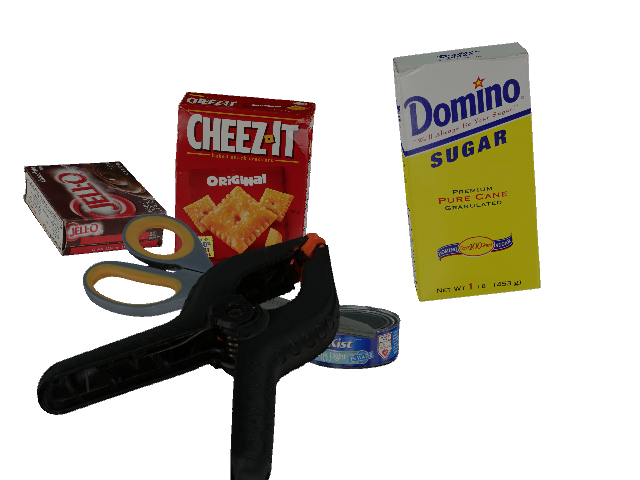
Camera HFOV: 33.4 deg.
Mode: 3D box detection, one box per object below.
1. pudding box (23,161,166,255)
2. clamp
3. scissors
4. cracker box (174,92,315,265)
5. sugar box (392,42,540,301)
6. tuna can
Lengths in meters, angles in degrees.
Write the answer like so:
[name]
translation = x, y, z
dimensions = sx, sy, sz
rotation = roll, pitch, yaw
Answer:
[pudding box]
translation = -0.196, -0.029, 0.917
dimensions = 0.089, 0.039, 0.114
rotation = -5, 27, -32
[clamp]
translation = -0.036, 0.054, 0.517
dimensions = 0.120, 0.039, 0.171
rotation = 31, 48, 26
[scissors]
translation = -0.061, 0.023, 0.741
dimensions = 0.201, 0.096, 0.016
rotation = 3, -41, 0
[cracker box]
translation = -0.096, -0.068, 1.329
dimensions = 0.164, 0.214, 0.072
rotation = 5, 22, 1
[sugar box]
translation = 0.106, -0.048, 0.769
dimensions = 0.093, 0.176, 0.048
rotation = -7, 22, 2
[tuna can]
translation = 0.025, 0.082, 0.907
dimensions = 0.086, 0.034, 0.086
rotation = 0, 11, 0
